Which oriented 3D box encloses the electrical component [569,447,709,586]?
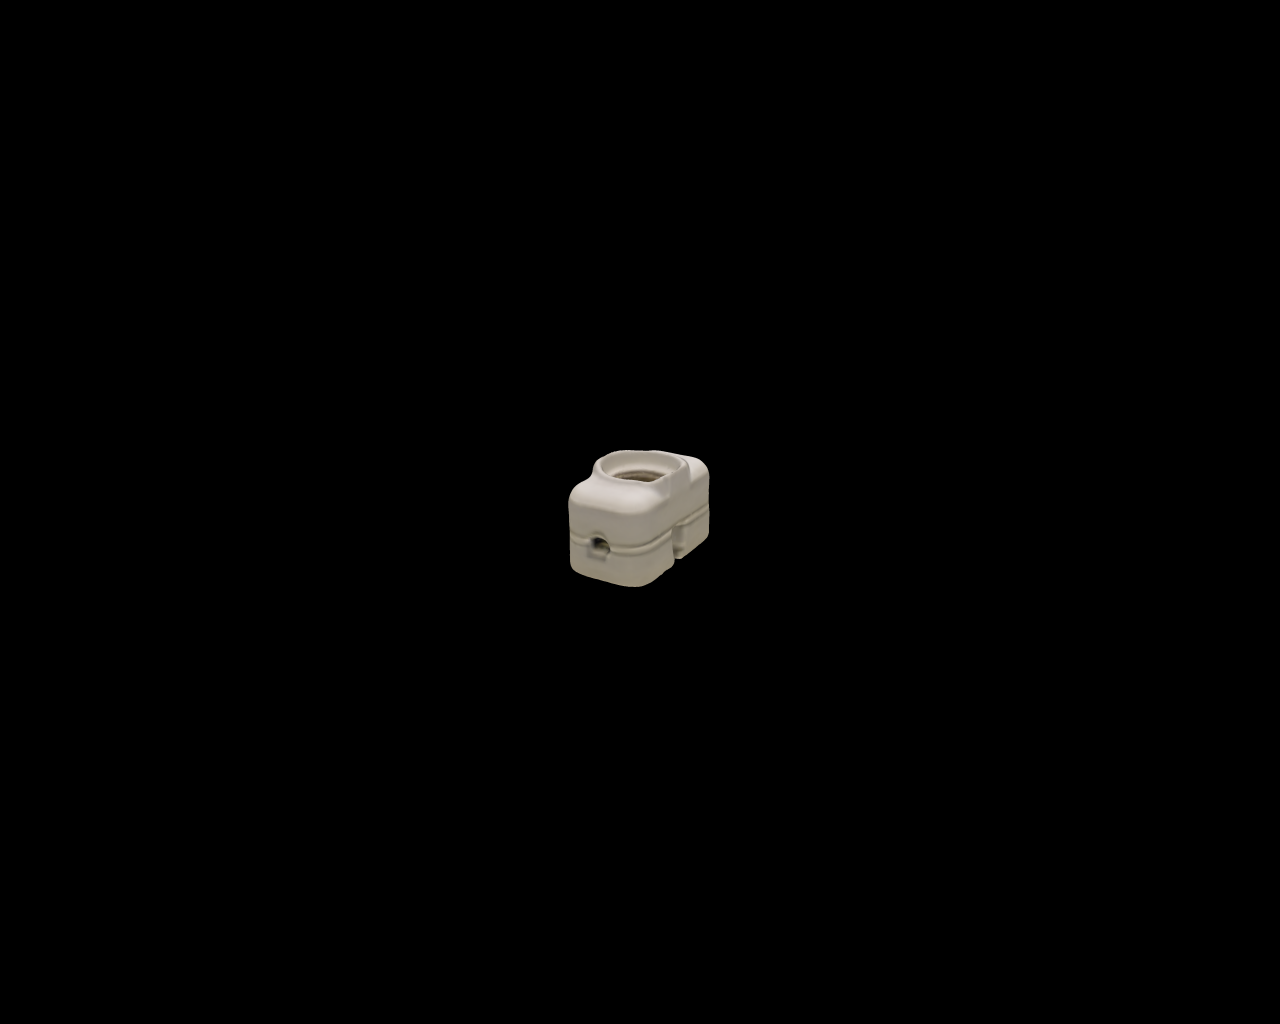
[{"bbox_3d":[0.001,-0.003,0.650,0.054,0.059,0.095,13,26,29],"label":"electrical component"}]
